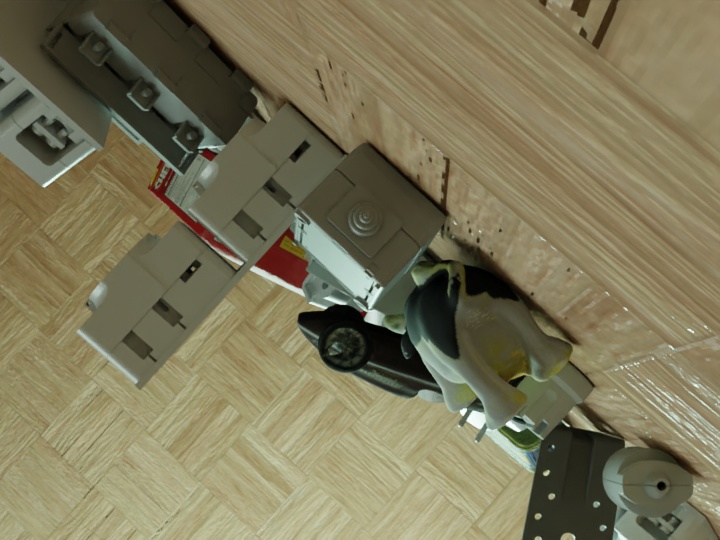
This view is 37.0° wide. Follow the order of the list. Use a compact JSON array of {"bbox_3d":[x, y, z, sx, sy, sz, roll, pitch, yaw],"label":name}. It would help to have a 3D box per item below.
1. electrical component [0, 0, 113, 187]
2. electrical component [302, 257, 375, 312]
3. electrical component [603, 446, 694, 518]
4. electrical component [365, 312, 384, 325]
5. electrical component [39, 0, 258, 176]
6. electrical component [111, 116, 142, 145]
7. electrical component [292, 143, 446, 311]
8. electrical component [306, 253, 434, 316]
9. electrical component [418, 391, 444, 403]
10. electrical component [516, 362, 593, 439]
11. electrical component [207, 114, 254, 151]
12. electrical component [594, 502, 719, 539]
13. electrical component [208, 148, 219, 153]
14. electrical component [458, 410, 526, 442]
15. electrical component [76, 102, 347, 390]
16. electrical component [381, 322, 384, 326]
[{"bbox_3d":[-0.215,-0.151,0.712,0.105,0.060,0.186,44,-154,-32],"label":"electrical component"},{"bbox_3d":[0.000,0.000,0.845,0.057,0.078,0.058,21,-153,-33],"label":"electrical component"},{"bbox_3d":[0.184,0.135,0.687,0.043,0.043,0.081,41,176,7],"label":"electrical component"},{"bbox_3d":[0.023,0.021,0.976,0.138,0.052,0.073,43,146,39],"label":"electrical component"},{"bbox_3d":[-0.128,-0.130,0.682,0.063,0.078,0.121,1,144,50],"label":"electrical component"},{"bbox_3d":[-0.207,-0.177,0.959,0.121,0.079,0.063,46,-164,-48],"label":"electrical component"},{"bbox_3d":[0.006,-0.026,0.585,0.062,0.061,0.096,43,169,4],"label":"electrical component"},{"bbox_3d":[0.019,0.008,0.762,0.099,0.064,0.099,41,176,3],"label":"electrical component"},{"bbox_3d":[0.075,0.079,1.010,0.043,0.043,0.081,-144,49,-59],"label":"electrical component"},{"bbox_3d":[0.120,0.080,0.689,0.040,0.046,0.040,42,176,3],"label":"electrical component"},{"bbox_3d":[-0.104,-0.112,0.812,0.066,0.048,0.055,41,-176,17],"label":"electrical component"},{"bbox_3d":[0.245,0.222,0.915,0.105,0.060,0.186,39,175,36],"label":"electrical component"},{"bbox_3d":[-0.122,-0.122,0.905,0.040,0.040,0.078,44,176,-24],"label":"electrical component"},{"bbox_3d":[0.108,0.106,0.889,0.077,0.079,0.043,42,148,-8],"label":"electrical component"},{"bbox_3d":[-0.096,-0.019,0.690,0.060,0.186,0.105,42,176,-6],"label":"electrical component"},{"bbox_3d":[0.044,0.041,0.874,0.042,0.063,0.081,30,177,-2],"label":"electrical component"}]
